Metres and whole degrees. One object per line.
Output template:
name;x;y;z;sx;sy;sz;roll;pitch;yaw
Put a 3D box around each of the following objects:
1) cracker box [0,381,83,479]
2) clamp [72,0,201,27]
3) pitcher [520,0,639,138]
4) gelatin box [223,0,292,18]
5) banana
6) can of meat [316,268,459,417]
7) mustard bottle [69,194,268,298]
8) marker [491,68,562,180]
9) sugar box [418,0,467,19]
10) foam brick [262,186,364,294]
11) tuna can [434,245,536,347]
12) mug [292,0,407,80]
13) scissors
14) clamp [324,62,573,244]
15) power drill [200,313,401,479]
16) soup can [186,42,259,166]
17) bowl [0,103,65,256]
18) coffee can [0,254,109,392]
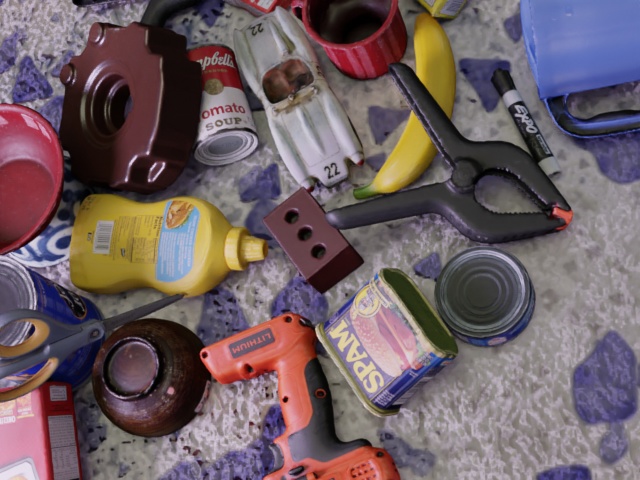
cracker box;-0.297;0.245;0.965;0.164;0.072;0.214;-11;-99;14
clamp;-0.180;-0.271;1.137;0.120;0.039;0.171;43;-97;13
pitcher;0.299;-0.193;0.926;0.243;0.149;0.145;-6;-127;12
gelatin box;-0.062;-0.272;1.109;0.089;0.030;0.073;30;-99;24
banana;0.092;-0.124;1.006;0.070;0.037;0.198;17;-102;19
can of meat;0.059;0.086;0.919;0.084;0.057;0.102;-45;-117;22
mustard bottle;-0.142;0.006;1.022;0.192;0.058;0.096;2;-107;18
marker;0.188;-0.108;0.981;0.020;0.020;0.121;-23;-113;2
sugar box;0.088;-0.306;1.047;0.176;0.048;0.093;49;-60;26
foam brick;-0.006;0.001;0.986;0.053;0.051;0.078;-39;-114;2
tuna can;0.144;0.049;0.933;0.086;0.033;0.086;-5;-109;15
mug;0.027;-0.210;1.030;0.117;0.081;0.093;16;-103;21
scissors;-0.209;0.070;0.926;0.201;0.096;0.016;-33;-131;-24
clamp;0.117;-0.046;0.947;0.210;0.036;0.164;28;-99;8
power drill;-0.042;0.172;0.937;0.184;0.057;0.188;-23;-111;4
soup can;-0.104;-0.133;1.053;0.068;0.068;0.102;-19;-112;4
bowl;-0.305;-0.047;1.020;0.162;0.055;0.162;-5;-109;15
coffee can;-0.274;0.082;0.992;0.103;0.140;0.103;-5;-109;15
